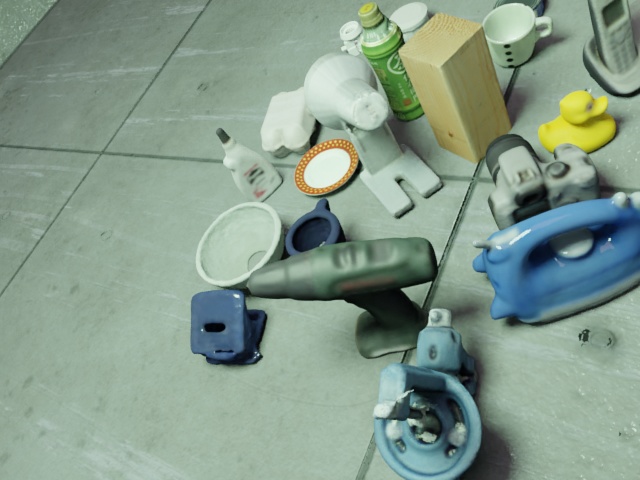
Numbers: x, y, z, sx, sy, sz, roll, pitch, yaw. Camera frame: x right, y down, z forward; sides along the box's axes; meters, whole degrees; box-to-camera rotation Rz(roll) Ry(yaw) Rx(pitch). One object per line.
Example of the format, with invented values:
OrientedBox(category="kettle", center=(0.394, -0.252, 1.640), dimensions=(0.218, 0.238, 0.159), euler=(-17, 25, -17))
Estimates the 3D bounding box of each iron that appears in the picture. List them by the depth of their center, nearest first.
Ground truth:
OrientedBox(category="iron", center=(0.310, -0.001, 0.691), dimensions=(0.258, 0.142, 0.118), euler=(-23, 48, 14))

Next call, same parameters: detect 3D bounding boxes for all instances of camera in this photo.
OrientedBox(category="camera", center=(0.295, -0.098, 0.801), dimensions=(0.143, 0.101, 0.136), euler=(-22, 48, 15))

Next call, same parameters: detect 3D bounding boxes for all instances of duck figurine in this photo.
OrientedBox(category="duck figurine", center=(0.367, -0.175, 0.826), dimensions=(0.104, 0.086, 0.077), euler=(-11, 52, 24))

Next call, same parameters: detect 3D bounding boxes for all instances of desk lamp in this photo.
OrientedBox(category="desk lamp", center=(0.079, -0.178, 0.910), dimensions=(0.118, 0.214, 0.202), euler=(-37, 46, 2))

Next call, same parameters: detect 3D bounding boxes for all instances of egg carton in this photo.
OrientedBox(category="egg carton", center=(-0.054, -0.234, 1.131), dimensions=(0.107, 0.070, 0.150), euler=(-6, 54, 27))

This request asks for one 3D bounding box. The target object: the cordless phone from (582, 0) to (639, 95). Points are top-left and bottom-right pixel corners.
OrientedBox(category="cordless phone", center=(0.446, -0.315, 0.815), dimensions=(0.147, 0.186, 0.094), euler=(-39, 46, -1))

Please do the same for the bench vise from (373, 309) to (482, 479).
OrientedBox(category="bench vise", center=(0.105, 0.165, 0.634), dimensions=(0.121, 0.220, 0.207), euler=(-20, 49, 17))

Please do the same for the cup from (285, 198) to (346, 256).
OrientedBox(category="cup", center=(0.008, 0.003, 0.899), dimensions=(0.091, 0.095, 0.118), euler=(-5, 55, 28))

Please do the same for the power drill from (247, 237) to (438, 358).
OrientedBox(category="power drill", center=(0.051, 0.074, 0.742), dimensions=(0.229, 0.209, 0.075), euler=(-18, 50, 18))

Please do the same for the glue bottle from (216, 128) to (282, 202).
OrientedBox(category="glue bottle", center=(-0.138, -0.141, 1.039), dimensions=(0.078, 0.174, 0.037), euler=(-47, 47, -8))

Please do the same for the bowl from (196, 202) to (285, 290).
OrientedBox(category="bowl", center=(-0.124, 0.021, 0.978), dimensions=(0.167, 0.075, 0.167), euler=(-16, 50, 20))

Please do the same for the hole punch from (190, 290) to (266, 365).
OrientedBox(category="hole punch", center=(-0.150, 0.137, 0.895), dimensions=(0.108, 0.091, 0.101), euler=(-7, 54, 27))
